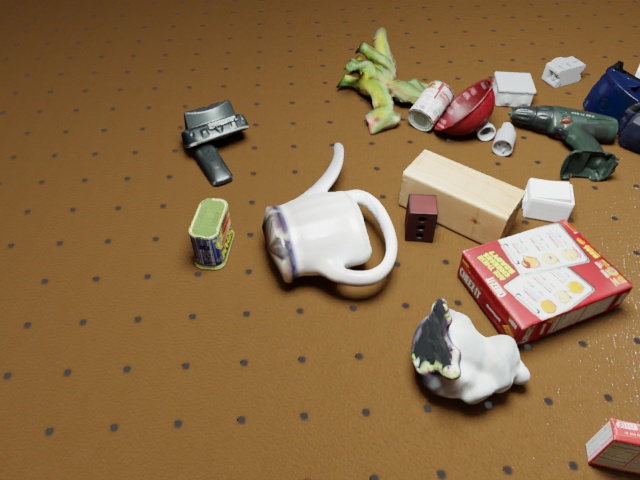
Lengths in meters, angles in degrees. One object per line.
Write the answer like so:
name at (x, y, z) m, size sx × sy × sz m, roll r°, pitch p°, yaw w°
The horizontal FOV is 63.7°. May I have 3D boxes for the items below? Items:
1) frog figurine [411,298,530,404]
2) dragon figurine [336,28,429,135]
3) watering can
frog figurine at (0.218, 0.171, 0.756) m, size 0.158 × 0.121 × 0.140 m, roll 23°, pitch 29°, yaw -28°
dragon figurine at (0.187, -0.408, 1.305) m, size 0.243 × 0.119 × 0.419 m, roll 29°, pitch 53°, yaw 3°
watering can at (0.003, -0.047, 0.937) m, size 0.225 × 0.101 × 0.355 m, roll -12°, pitch 49°, yaw -10°
